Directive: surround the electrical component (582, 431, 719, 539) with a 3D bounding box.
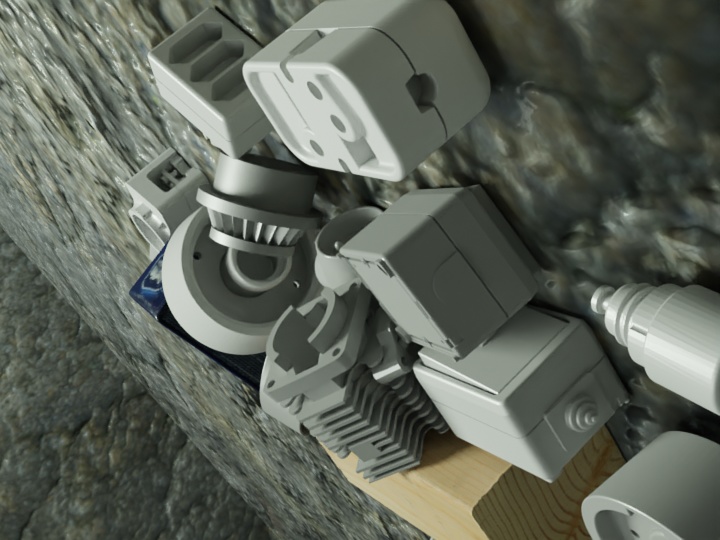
[{"bbox_3d":[0.160,0.120,0.479,0.108,0.060,0.108,43,162,17],"label":"electrical component"}]

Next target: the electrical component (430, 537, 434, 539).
[{"bbox_3d":[0.092,0.233,0.906,0.047,0.055,0.055,53,163,-3],"label":"electrical component"}]

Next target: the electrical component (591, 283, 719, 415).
[{"bbox_3d":[0.120,0.024,0.404,0.078,0.040,0.040,29,155,48],"label":"electrical component"}]

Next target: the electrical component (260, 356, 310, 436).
[{"bbox_3d":[-0.033,0.068,0.781,0.064,0.099,0.099,35,159,20],"label":"electrical component"}]

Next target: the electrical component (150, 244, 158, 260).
[{"bbox_3d":[-0.148,-0.008,0.971,0.075,0.047,0.083,48,163,2],"label":"electrical component"}]

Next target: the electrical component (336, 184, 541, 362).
[{"bbox_3d":[0.037,-0.003,0.523,0.061,0.061,0.096,52,170,-12],"label":"electrical component"}]

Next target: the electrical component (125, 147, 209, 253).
[{"bbox_3d":[-0.150,-0.045,0.882,0.050,0.056,0.089,38,160,30],"label":"electrical component"}]

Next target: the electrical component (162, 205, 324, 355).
[{"bbox_3d":[-0.072,-0.002,0.707,0.108,0.108,0.060,49,157,-3],"label":"electrical component"}]

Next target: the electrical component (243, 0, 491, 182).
[{"bbox_3d":[0.004,-0.077,0.431,0.095,0.059,0.053,19,146,58],"label":"electrical component"}]

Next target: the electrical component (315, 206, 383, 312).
[{"bbox_3d":[0.000,0.000,0.635,0.079,0.044,0.077,27,153,50],"label":"electrical component"}]

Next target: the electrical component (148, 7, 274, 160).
[{"bbox_3d":[-0.074,-0.094,0.606,0.066,0.047,0.076,41,162,21],"label":"electrical component"}]

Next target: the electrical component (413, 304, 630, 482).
[{"bbox_3d":[0.080,0.054,0.529,0.061,0.062,0.096,56,161,-24],"label":"electrical component"}]
